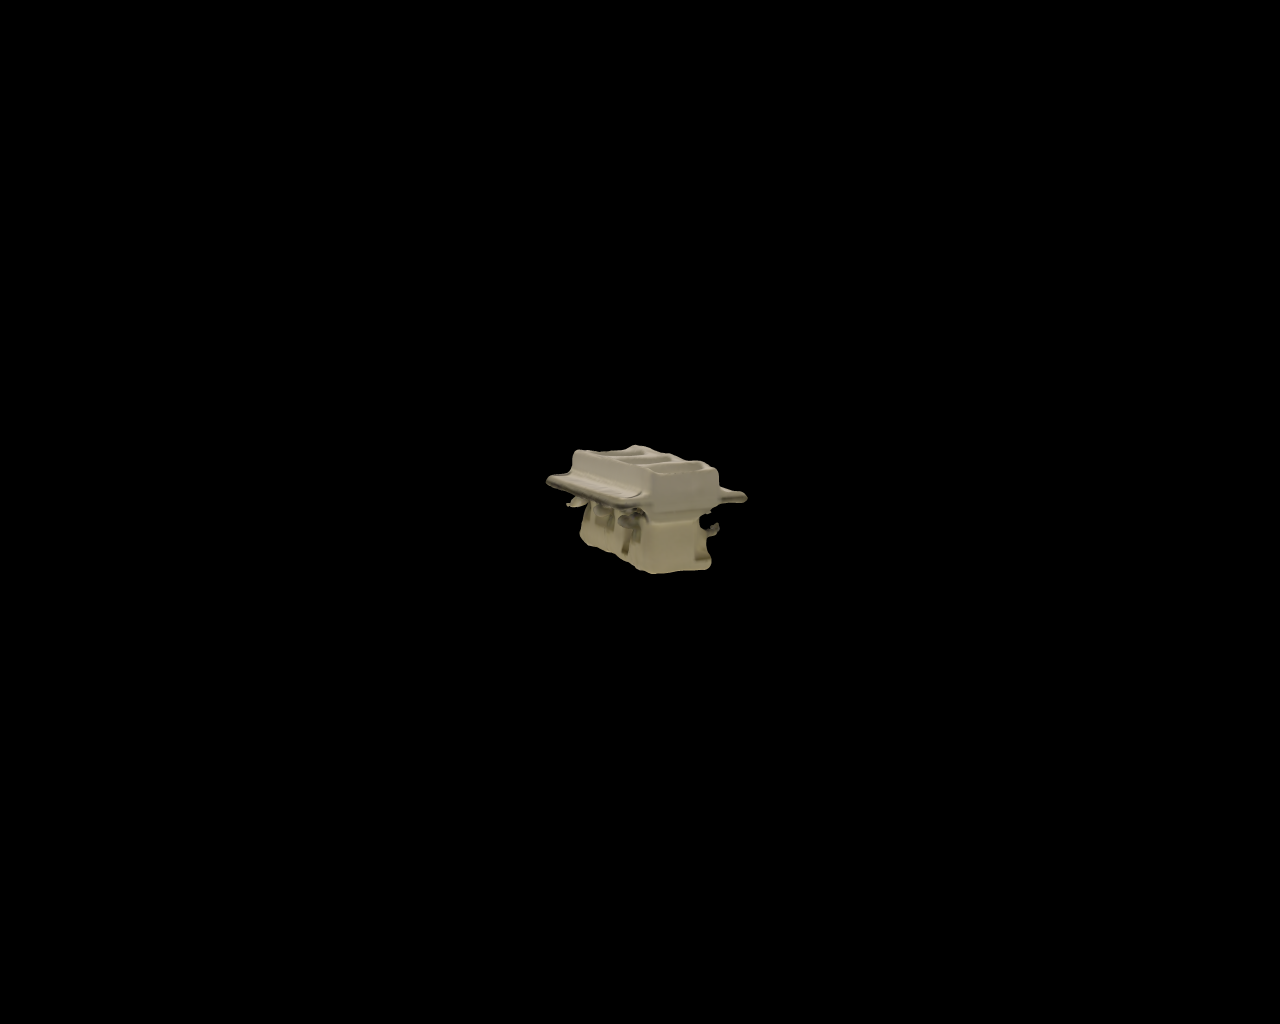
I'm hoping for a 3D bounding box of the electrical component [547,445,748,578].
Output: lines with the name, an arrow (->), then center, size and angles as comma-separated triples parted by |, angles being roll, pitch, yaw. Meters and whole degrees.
electrical component -> 0.001, -0.003, 0.650 | 0.079, 0.063, 0.121 | -4, 10, -23
